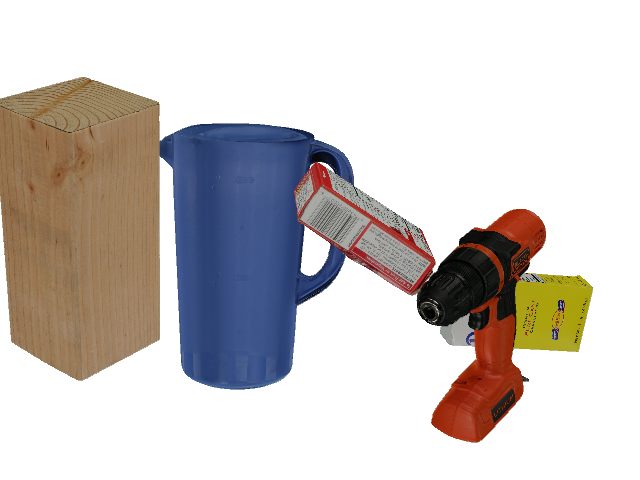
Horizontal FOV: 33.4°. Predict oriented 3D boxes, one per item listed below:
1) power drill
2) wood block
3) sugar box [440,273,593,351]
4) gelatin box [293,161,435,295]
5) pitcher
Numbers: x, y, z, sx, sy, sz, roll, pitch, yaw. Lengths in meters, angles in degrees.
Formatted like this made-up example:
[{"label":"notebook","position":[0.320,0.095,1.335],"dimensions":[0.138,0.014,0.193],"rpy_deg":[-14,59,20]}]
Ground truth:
[{"label":"power drill","position":[0.139,0.082,0.941],"dimensions":[0.057,0.188,0.184],"rpy_deg":[21,34,31]},{"label":"wood block","position":[-0.186,-0.010,0.831],"dimensions":[0.090,0.206,0.090],"rpy_deg":[22,32,32]},{"label":"sugar box","position":[0.245,0.088,1.337],"dimensions":[0.176,0.093,0.048],"rpy_deg":[3,19,-14]},{"label":"gelatin box","position":[0.027,-0.008,0.674],"dimensions":[0.089,0.030,0.073],"rpy_deg":[33,12,-11]},{"label":"pitcher","position":[-0.066,0.012,1.008],"dimensions":[0.144,0.243,0.149],"rpy_deg":[-9,17,-39]}]
